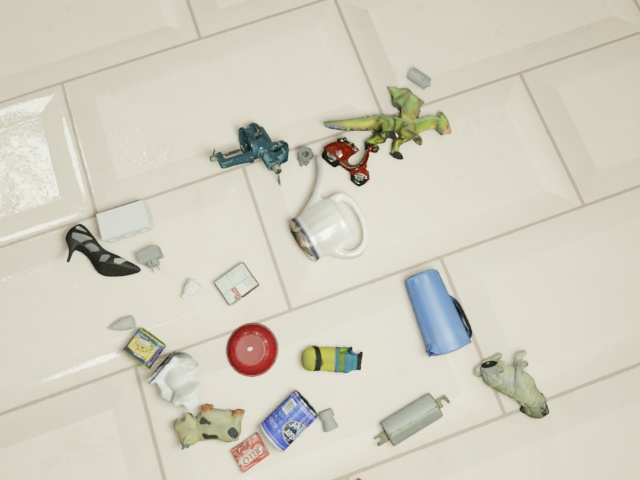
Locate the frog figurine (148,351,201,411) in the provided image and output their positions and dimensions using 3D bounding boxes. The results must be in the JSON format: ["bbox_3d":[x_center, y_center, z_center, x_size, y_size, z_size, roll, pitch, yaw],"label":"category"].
[{"bbox_3d":[-0.405,0.413,1.509,0.159,0.121,0.139,43,68,-7],"label":"frog figurine"}]

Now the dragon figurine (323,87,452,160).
[{"bbox_3d":[0.238,-0.408,1.706,0.410,0.119,0.248,19,62,3],"label":"dragon figurine"}]

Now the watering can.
[{"bbox_3d":[0.005,-0.081,1.613,0.225,0.103,0.350,-30,79,-5],"label":"watering can"}]
